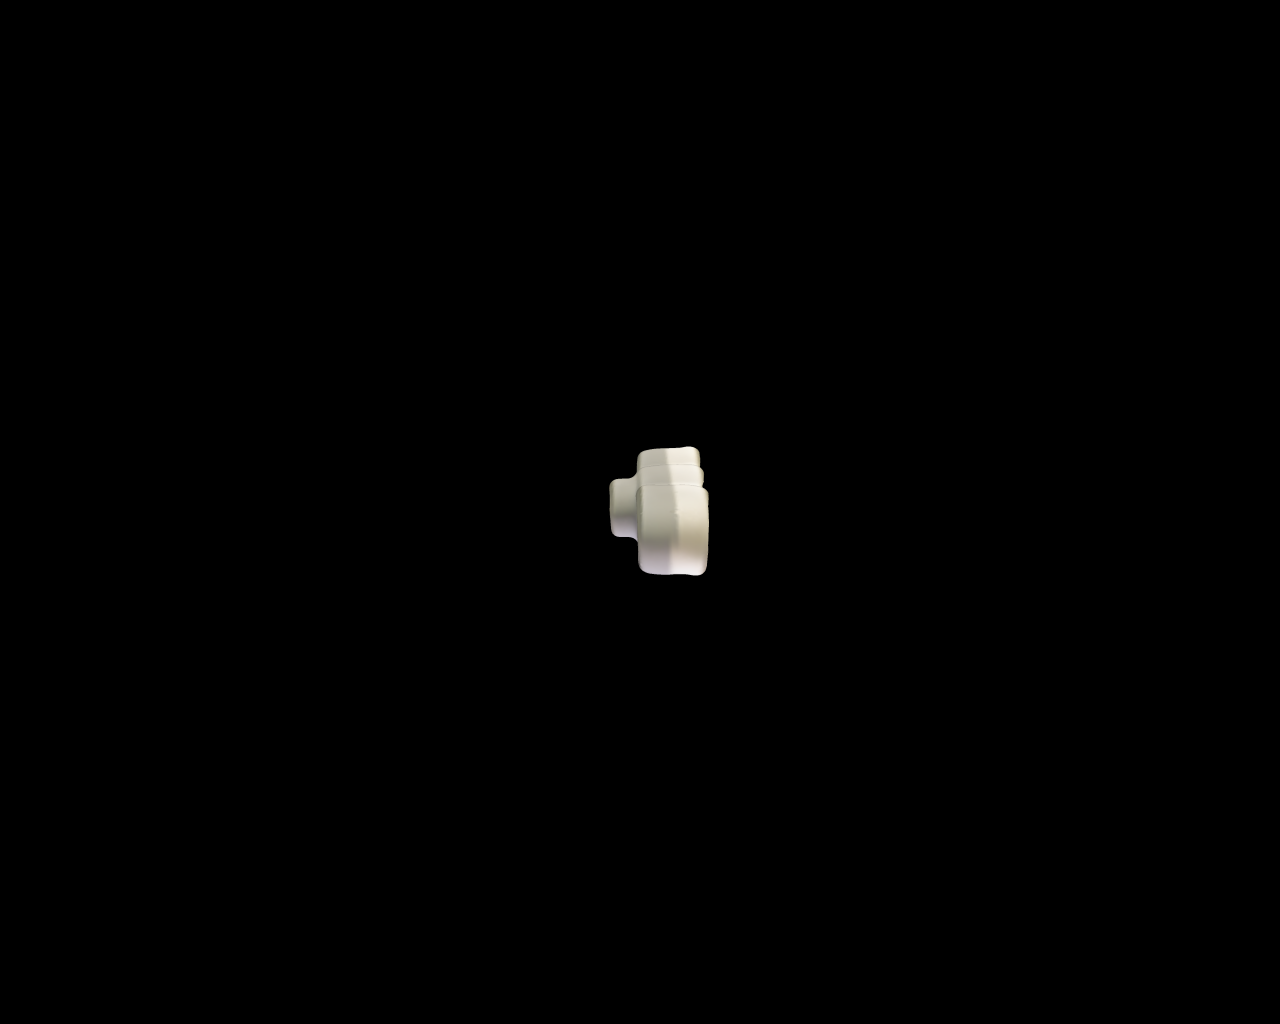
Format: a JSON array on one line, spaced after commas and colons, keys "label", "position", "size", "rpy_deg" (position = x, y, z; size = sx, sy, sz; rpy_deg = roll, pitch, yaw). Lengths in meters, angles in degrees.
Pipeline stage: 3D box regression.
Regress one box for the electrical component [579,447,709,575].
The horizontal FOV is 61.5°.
[{"label": "electrical component", "position": [0.001, -0.003, 0.650], "size": [0.074, 0.052, 0.138], "rpy_deg": [0, 17, 0]}]
